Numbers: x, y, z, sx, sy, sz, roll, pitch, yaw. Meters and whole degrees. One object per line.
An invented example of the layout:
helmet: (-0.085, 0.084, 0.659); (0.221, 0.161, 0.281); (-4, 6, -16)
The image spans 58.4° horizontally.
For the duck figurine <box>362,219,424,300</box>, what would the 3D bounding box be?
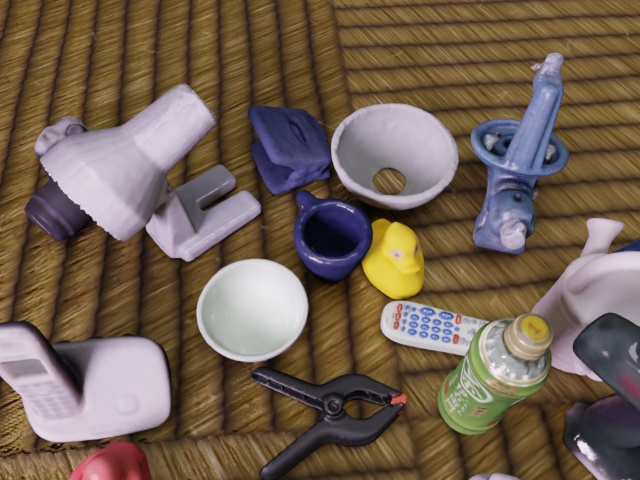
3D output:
duck figurine: (0.092, 0.011, 0.696); (0.077, 0.086, 0.104); (-18, 61, -12)

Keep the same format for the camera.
camera: (-0.314, -0.078, 0.726); (0.143, 0.101, 0.137); (31, 63, 16)

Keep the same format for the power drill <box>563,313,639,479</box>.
power drill: (0.322, 0.180, 0.531); (0.076, 0.208, 0.229); (-35, 66, -20)

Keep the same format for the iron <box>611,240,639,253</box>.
iron: (0.459, 0.017, 0.673); (0.258, 0.141, 0.118); (0, 59, -2)

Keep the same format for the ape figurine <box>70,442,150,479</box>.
ape figurine: (-0.203, 0.229, 0.551); (0.077, 0.092, 0.076); (24, 61, 12)

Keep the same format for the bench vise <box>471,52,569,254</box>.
bench vise: (0.255, -0.096, 0.687); (0.121, 0.220, 0.207); (-4, 59, -4)

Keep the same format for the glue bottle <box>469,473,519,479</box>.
glue bottle: (0.158, 0.242, 0.509); (0.037, 0.173, 0.078); (12, 59, 5)

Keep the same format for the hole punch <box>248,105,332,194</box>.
hole punch: (-0.040, -0.134, 0.775); (0.101, 0.091, 0.108); (-20, 62, -13)

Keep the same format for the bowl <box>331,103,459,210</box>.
bowl: (0.096, -0.099, 0.768); (0.167, 0.075, 0.167); (1, 59, -1)

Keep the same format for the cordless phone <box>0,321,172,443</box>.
cordless phone: (-0.229, 0.127, 0.557); (0.147, 0.185, 0.094); (-9, 60, -7)

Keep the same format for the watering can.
watering can: (0.300, 0.057, 0.612); (0.101, 0.194, 0.172); (-9, 60, -7)

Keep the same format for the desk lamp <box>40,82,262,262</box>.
desk lamp: (-0.183, -0.069, 0.659); (0.203, 0.213, 0.117); (-36, 66, -21)

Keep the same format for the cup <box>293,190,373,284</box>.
cup: (0.006, 0.002, 0.692); (0.092, 0.095, 0.117); (-30, 64, -18)
